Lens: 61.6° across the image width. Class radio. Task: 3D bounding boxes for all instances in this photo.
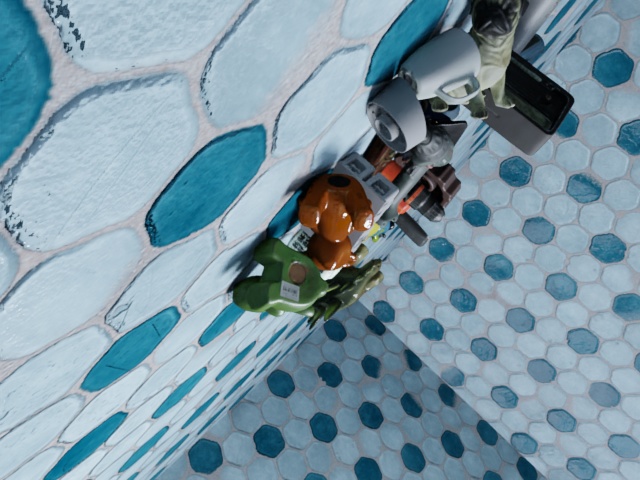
[{"bbox_3d":[0.347,-0.276,1.000,0.131,0.230,0.073,-45,173,-27],"label":"radio"}]

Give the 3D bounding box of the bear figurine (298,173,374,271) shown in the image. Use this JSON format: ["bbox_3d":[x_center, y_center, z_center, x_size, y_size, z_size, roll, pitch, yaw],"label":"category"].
[{"bbox_3d":[0.017,-0.007,0.890,0.132,0.120,0.195,-87,-175,-54],"label":"bear figurine"}]

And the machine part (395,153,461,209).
[{"bbox_3d":[0.250,-0.148,1.267,0.056,0.179,0.179,-46,170,-16],"label":"machine part"}]

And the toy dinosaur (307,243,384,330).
[{"bbox_3d":[0.048,0.105,1.195,0.198,0.105,0.471,-38,174,-33],"label":"toy dinosaur"}]

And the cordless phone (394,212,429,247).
[{"bbox_3d":[0.226,-0.074,1.403,0.089,0.184,0.146,-33,164,-39],"label":"cordless phone"}]

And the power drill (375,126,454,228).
[{"bbox_3d":[0.160,-0.123,0.989,0.207,0.086,0.232,-56,166,23],"label":"power drill"}]

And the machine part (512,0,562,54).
[{"bbox_3d":[0.392,-0.430,1.009,0.079,0.079,0.243,-36,166,-47],"label":"machine part"}]

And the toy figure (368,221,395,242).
[{"bbox_3d":[0.104,-0.040,1.231,0.089,0.082,0.180,-56,153,17],"label":"toy figure"}]

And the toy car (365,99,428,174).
[{"bbox_3d":[0.129,-0.182,0.967,0.089,0.053,0.202,-33,165,-42],"label":"toy car"}]

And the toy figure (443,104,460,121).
[{"bbox_3d":[0.272,-0.273,1.199,0.064,0.058,0.154,-10,170,0],"label":"toy figure"}]

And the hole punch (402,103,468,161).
[{"bbox_3d":[0.219,-0.233,1.093,0.116,0.092,0.142,-11,160,-17],"label":"hole punch"}]

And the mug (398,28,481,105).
[{"bbox_3d":[0.175,-0.242,0.790,0.107,0.109,0.081,-29,171,-16],"label":"mug"}]

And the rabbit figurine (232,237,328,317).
[{"bbox_3d":[-0.077,0.077,0.932,0.159,0.121,0.170,12,157,-37],"label":"rabbit figurine"}]

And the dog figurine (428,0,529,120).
[{"bbox_3d":[0.242,-0.311,0.870,0.121,0.173,0.190,-34,131,-39],"label":"dog figurine"}]

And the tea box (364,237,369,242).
[{"bbox_3d":[0.098,-0.035,1.356,0.169,0.068,0.098,-41,169,-39],"label":"tea box"}]

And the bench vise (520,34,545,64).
[{"bbox_3d":[0.400,-0.355,1.218,0.223,0.129,0.240,-45,163,-19],"label":"bench vise"}]
